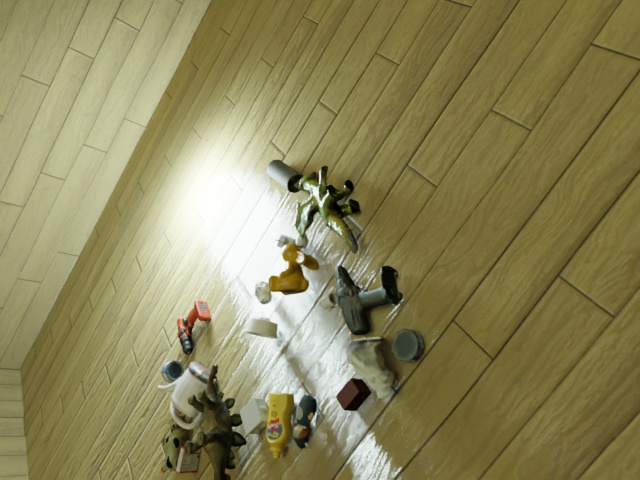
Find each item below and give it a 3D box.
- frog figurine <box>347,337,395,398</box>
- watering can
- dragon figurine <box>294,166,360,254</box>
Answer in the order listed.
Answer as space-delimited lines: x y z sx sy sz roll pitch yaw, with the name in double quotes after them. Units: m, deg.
0.137 0.346 1.397 0.136 0.123 0.161 130 137 -71 "frog figurine"
-0.515 0.570 1.979 0.350 0.102 0.225 23 81 48 "watering can"
0.005 -0.087 1.724 0.239 0.121 0.419 -40 47 39 "dragon figurine"
